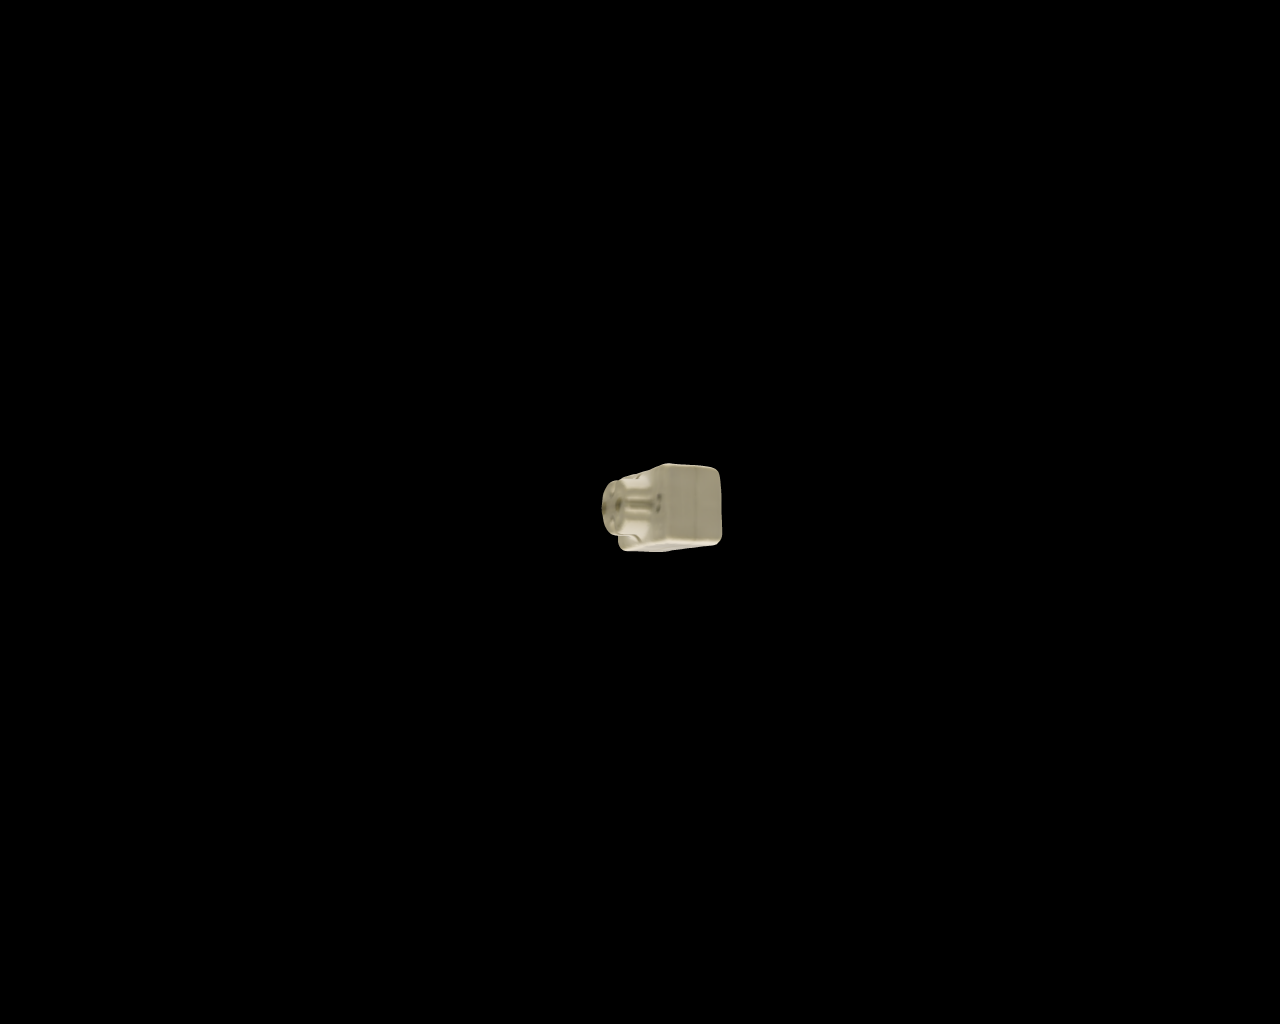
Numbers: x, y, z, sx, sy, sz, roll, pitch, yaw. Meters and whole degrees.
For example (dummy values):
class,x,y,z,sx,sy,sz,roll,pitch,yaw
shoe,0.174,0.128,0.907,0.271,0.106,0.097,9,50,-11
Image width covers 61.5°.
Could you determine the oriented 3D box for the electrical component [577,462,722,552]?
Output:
class,x,y,z,sx,sy,sz,roll,pitch,yaw
electrical component,0.001,-0.003,0.650,0.077,0.047,0.065,4,-8,-27
